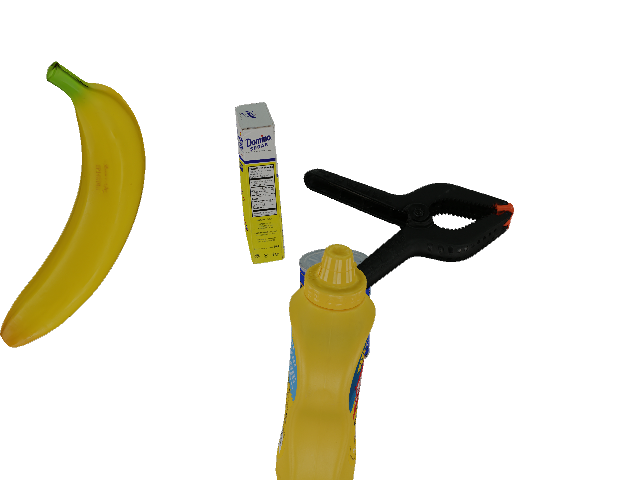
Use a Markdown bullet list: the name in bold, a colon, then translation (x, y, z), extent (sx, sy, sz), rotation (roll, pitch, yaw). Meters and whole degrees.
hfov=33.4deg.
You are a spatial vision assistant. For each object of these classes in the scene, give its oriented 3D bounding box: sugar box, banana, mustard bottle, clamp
- **sugar box**: translation (-0.075, -0.070, 1.299), extent (0.048, 0.176, 0.093), rotation (-9, 25, -6)
- **banana**: translation (-0.146, -0.016, 0.647), extent (0.069, 0.198, 0.037), rotation (7, 29, -20)
- **mustard bottle**: translation (0.004, 0.087, 0.734), extent (0.058, 0.192, 0.096), rotation (7, 31, 3)
- **clamp**: translation (0.092, -0.008, 1.064), extent (0.210, 0.164, 0.036), rotation (0, -40, -6)

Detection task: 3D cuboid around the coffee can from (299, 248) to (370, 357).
- **coffee can**: translation (0.021, 0.094, 1.525), extent (0.103, 0.140, 0.103), rotation (0, 20, 0)
